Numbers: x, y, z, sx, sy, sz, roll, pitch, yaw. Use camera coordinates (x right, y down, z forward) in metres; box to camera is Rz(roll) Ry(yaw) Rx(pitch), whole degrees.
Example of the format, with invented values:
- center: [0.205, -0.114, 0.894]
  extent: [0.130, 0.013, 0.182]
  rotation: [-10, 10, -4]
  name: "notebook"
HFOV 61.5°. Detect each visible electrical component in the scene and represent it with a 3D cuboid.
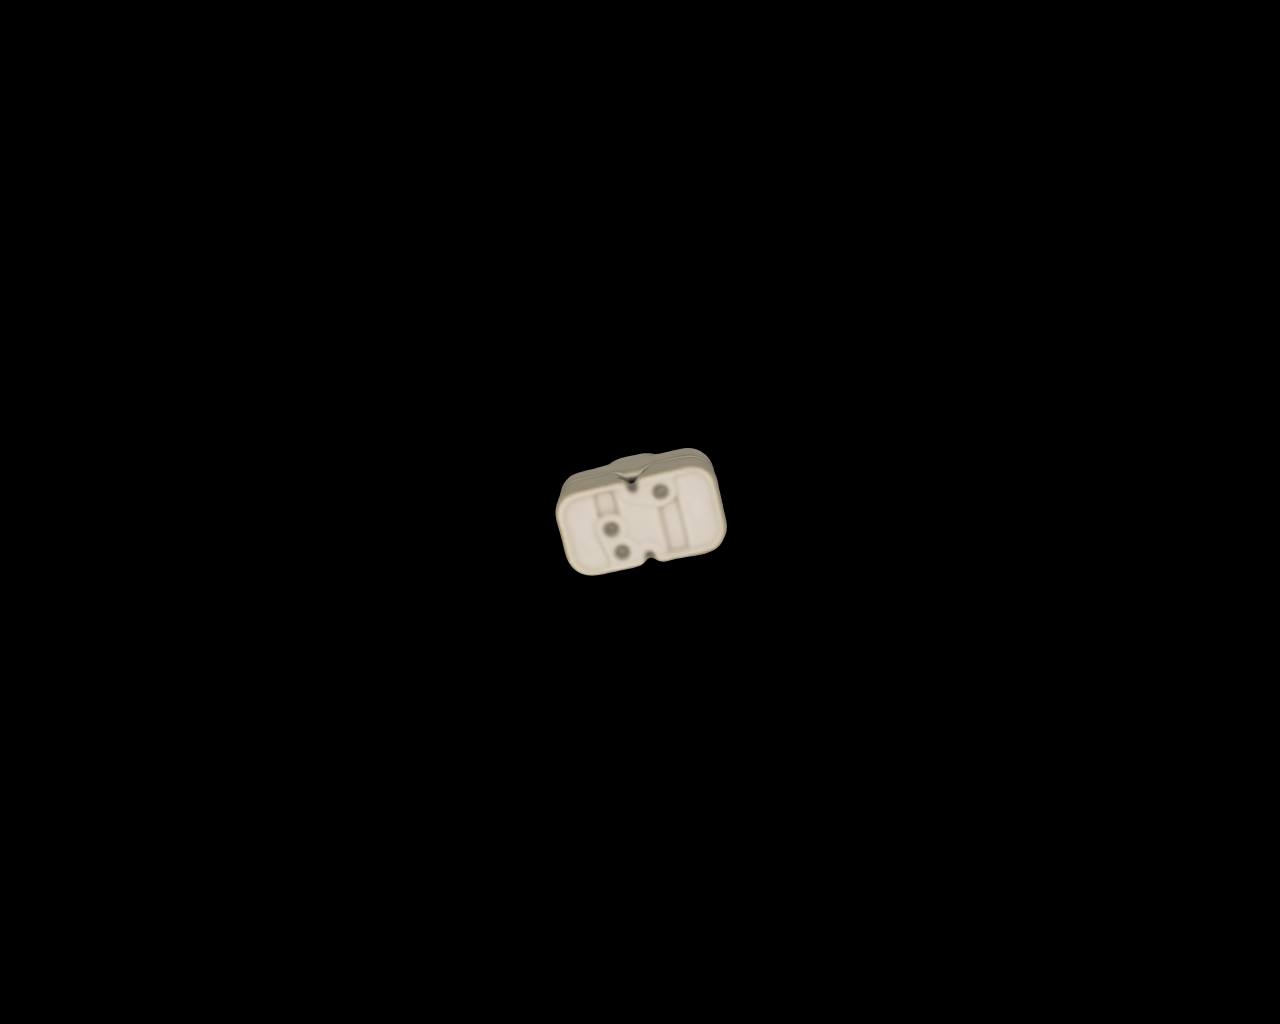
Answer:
- center: [0.001, -0.003, 0.650]
  extent: [0.095, 0.053, 0.059]
  rotation: [-13, 16, 4]
  name: "electrical component"
